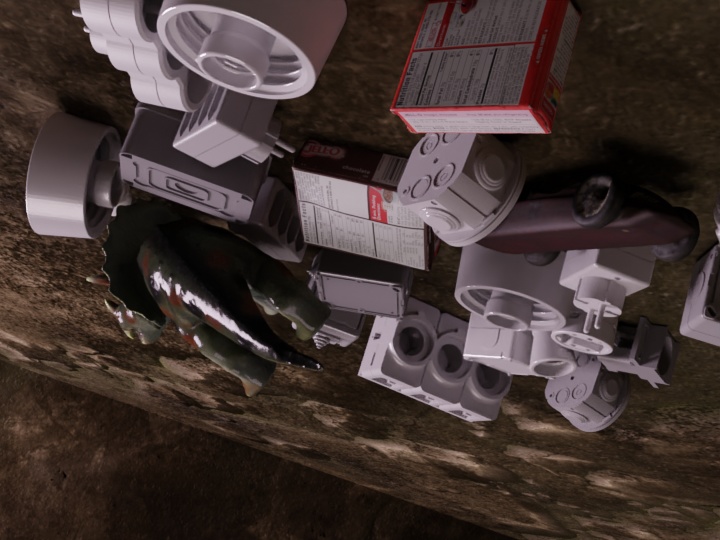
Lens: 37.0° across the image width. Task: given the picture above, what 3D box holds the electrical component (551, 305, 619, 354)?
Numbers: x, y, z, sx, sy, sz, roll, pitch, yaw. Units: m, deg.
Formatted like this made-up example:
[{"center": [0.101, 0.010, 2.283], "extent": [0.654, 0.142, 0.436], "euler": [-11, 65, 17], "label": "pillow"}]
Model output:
[{"center": [0.204, 0.044, 0.963], "extent": [0.055, 0.047, 0.055], "euler": [16, 163, 5], "label": "electrical component"}]

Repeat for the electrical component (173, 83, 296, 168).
[{"center": [-0.084, -0.103, 0.797], "extent": [0.076, 0.047, 0.083], "euler": [27, 161, -26], "label": "electrical component"}]

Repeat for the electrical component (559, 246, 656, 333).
[{"center": [0.188, 0.012, 0.832], "extent": [0.047, 0.076, 0.066], "euler": [21, 162, -9], "label": "electrical component"}]

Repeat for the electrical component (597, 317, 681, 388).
[{"center": [0.262, 0.076, 1.017], "extent": [0.064, 0.042, 0.081], "euler": [9, 160, 36], "label": "electrical component"}]

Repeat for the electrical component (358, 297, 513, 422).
[{"center": [0.087, 0.098, 1.169], "extent": [0.150, 0.089, 0.062], "euler": [24, 161, -20], "label": "electrical component"}]

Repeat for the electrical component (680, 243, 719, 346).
[{"center": [0.296, 0.029, 0.803], "extent": [0.096, 0.061, 0.061], "euler": [17, 163, 2], "label": "electrical component"}]

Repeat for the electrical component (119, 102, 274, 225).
[{"center": [-0.131, -0.089, 0.868], "extent": [0.113, 0.057, 0.078], "euler": [20, 162, -5], "label": "electrical component"}]

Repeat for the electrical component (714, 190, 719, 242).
[{"center": [0.245, -0.039, 0.679], "extent": [0.048, 0.048, 0.062], "euler": [5, 152, 36], "label": "electrical component"}]

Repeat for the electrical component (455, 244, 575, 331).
[{"center": [0.134, 0.018, 0.931], "extent": [0.108, 0.060, 0.108], "euler": [16, 163, 5], "label": "electrical component"}]

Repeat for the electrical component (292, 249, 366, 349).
[{"center": [-0.024, 0.031, 1.065], "extent": [0.062, 0.096, 0.061], "euler": [21, 162, -9], "label": "electrical component"}]

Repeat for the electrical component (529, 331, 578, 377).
[{"center": [0.180, 0.063, 1.012], "extent": [0.044, 0.065, 0.044], "euler": [1, 151, 0], "label": "electrical component"}]

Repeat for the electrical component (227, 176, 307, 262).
[{"center": [-0.095, -0.048, 0.974], "extent": [0.076, 0.047, 0.083], "euler": [9, 160, 28], "label": "electrical component"}]

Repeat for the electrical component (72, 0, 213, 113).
[{"center": [-0.150, -0.155, 0.695], "extent": [0.074, 0.052, 0.138], "euler": [14, 162, 14], "label": "electrical component"}]

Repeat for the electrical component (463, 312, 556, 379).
[{"center": [0.159, 0.071, 1.078], "extent": [0.062, 0.061, 0.096], "euler": [0, 163, 45], "label": "electrical component"}]

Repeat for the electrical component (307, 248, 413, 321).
[{"center": [0.000, 0.000, 0.998], "extent": [0.096, 0.061, 0.061], "euler": [9, 148, 9], "label": "electrical component"}]

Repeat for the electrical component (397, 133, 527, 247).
[{"center": [0.069, -0.061, 0.727], "extent": [0.051, 0.080, 0.080], "euler": [34, 157, -28], "label": "electrical component"}]

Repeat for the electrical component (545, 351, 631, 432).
[{"center": [0.237, 0.123, 1.121], "extent": [0.051, 0.080, 0.080], "euler": [34, 157, -28], "label": "electrical component"}]

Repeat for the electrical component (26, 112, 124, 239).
[{"center": [-0.239, -0.079, 0.933], "extent": [0.060, 0.108, 0.108], "euler": [11, 162, 3], "label": "electrical component"}]

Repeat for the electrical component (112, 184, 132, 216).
[{"center": [-0.242, -0.077, 1.052], "extent": [0.035, 0.035, 0.061], "euler": [19, 160, -2], "label": "electrical component"}]

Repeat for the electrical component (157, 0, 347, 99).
[{"center": [-0.068, -0.142, 0.639], "extent": [0.108, 0.060, 0.108], "euler": [16, 162, 5], "label": "electrical component"}]
